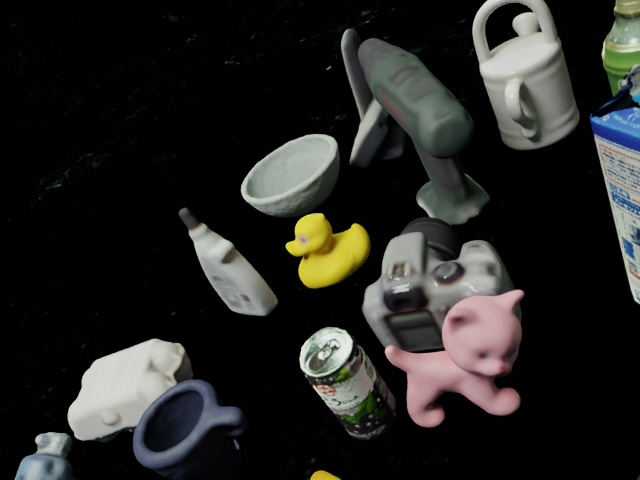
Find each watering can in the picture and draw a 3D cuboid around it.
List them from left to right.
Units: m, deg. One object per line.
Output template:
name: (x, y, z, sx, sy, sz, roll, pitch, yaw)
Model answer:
watering can: (0.255, -0.224, 0.727, 0.100, 0.194, 0.173, -21, 34, 17)

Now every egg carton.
egg carton: (-0.228, 0.184, 0.691, 0.150, 0.070, 0.107, -22, 34, 15)

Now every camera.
camera: (0.119, 0.029, 0.585, 0.142, 0.101, 0.137, -14, 37, 26)

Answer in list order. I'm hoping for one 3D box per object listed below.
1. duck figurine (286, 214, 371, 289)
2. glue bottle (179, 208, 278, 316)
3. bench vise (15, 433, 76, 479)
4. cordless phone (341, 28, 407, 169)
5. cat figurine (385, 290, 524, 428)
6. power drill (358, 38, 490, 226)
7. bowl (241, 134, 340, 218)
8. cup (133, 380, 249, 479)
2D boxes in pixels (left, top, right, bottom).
duck figurine: (0.007, 0.003, 0.727, 0.104, 0.086, 0.077, -29, 33, 4)
glue bottle: (-0.123, 0.027, 0.720, 0.077, 0.173, 0.037, 2, 46, 41)
bench vise: (-0.322, 0.264, 0.521, 0.121, 0.220, 0.207, -21, 34, 16)
cordless phone: (0.063, -0.218, 0.884, 0.094, 0.185, 0.147, -15, 36, 24)
cat figurine: (0.118, 0.093, 0.484, 0.127, 0.118, 0.067, -18, 35, 20)
power drill: (0.125, -0.127, 0.690, 0.075, 0.209, 0.229, -30, 32, 2)
bowl: (-0.034, -0.088, 0.893, 0.167, 0.075, 0.167, -21, 34, 15)
cup: (-0.105, 0.195, 0.552, 0.117, 0.095, 0.091, -16, 36, 23)
